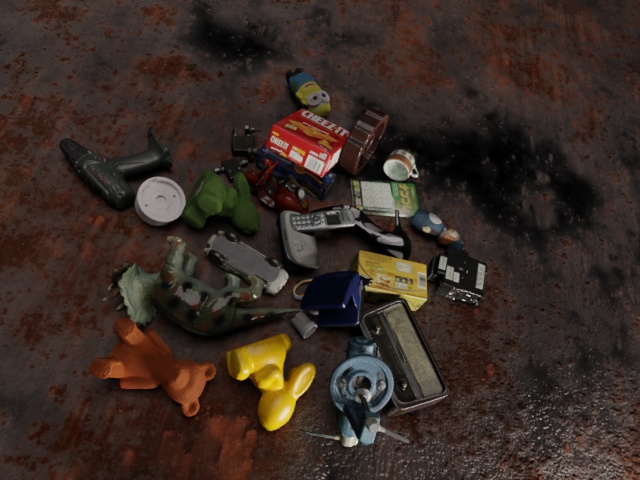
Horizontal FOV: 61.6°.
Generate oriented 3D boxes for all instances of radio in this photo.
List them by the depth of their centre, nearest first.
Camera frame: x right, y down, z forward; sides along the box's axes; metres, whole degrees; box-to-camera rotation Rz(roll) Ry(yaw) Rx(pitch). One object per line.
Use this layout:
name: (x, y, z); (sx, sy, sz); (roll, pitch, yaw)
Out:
radio: (0.162, 0.247, 1.142); (0.131, 0.073, 0.230); (-13, 61, -20)

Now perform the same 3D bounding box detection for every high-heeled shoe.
high-heeled shoe: (0.098, -0.007, 1.308); (0.249, 0.086, 0.145); (1, 82, 4)

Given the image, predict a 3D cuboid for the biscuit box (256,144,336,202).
biscuit box: (-0.065, -0.178, 1.372); (0.203, 0.059, 0.063); (28, 56, 6)

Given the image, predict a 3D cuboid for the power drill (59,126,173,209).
power drill: (-0.475, -0.195, 1.281); (0.207, 0.086, 0.232); (-30, 70, -31)

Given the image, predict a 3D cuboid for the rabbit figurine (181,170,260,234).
rabbit figurine: (-0.218, -0.079, 1.256); (0.170, 0.121, 0.159); (31, 38, -24)

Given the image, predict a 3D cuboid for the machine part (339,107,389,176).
machine part: (0.113, -0.258, 1.401); (0.056, 0.179, 0.179); (30, 56, 11)

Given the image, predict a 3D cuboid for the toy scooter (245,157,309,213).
toy scooter: (-0.100, -0.129, 1.289); (0.184, 0.135, 0.075); (32, 55, 7)

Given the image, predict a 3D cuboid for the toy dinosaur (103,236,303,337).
toy dinosaur: (-0.250, 0.128, 1.104); (0.405, 0.131, 0.192); (25, 71, 0)

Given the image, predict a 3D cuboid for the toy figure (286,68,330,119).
toy figure: (-0.031, -0.410, 1.518); (0.082, 0.089, 0.180); (-36, 58, -1)

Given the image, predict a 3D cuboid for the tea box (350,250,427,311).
tea box: (0.155, 0.094, 1.235); (0.170, 0.068, 0.098); (13, 56, -9)

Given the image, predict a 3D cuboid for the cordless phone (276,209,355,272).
cordless phone: (-0.002, -0.003, 1.237); (0.184, 0.088, 0.147); (-9, 60, -5)

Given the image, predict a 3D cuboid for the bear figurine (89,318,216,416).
bear figurine: (-0.306, 0.244, 1.011); (0.196, 0.131, 0.120); (25, 72, 10)

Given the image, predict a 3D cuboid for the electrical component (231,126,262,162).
electrical component: (-0.192, -0.253, 1.401); (0.078, 0.045, 0.102); (5, 57, -11)

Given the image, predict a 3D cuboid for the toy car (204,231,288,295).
toy car: (-0.167, 0.050, 1.207); (0.202, 0.056, 0.073); (30, 63, 8)

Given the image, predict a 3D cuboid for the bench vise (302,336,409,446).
bench vise: (0.068, 0.303, 0.983); (0.129, 0.241, 0.223); (18, 97, -10)

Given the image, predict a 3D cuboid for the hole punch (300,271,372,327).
hole punch: (0.029, 0.115, 1.140); (0.142, 0.092, 0.116); (-10, 56, 31)

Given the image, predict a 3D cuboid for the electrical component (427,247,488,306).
electrical component: (0.329, 0.084, 1.295); (0.134, 0.058, 0.115); (20, 54, 1)

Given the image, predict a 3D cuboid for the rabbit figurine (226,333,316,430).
rabbit figurine: (-0.095, 0.280, 1.059); (0.162, 0.122, 0.173); (-9, 74, -28)

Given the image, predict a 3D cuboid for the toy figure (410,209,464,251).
toy figure: (0.301, -0.019, 1.354); (0.154, 0.057, 0.064); (35, 64, 10)

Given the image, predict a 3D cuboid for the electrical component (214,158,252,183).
electrical component: (-0.218, -0.174, 1.358); (0.094, 0.021, 0.063); (-19, 65, -24)
